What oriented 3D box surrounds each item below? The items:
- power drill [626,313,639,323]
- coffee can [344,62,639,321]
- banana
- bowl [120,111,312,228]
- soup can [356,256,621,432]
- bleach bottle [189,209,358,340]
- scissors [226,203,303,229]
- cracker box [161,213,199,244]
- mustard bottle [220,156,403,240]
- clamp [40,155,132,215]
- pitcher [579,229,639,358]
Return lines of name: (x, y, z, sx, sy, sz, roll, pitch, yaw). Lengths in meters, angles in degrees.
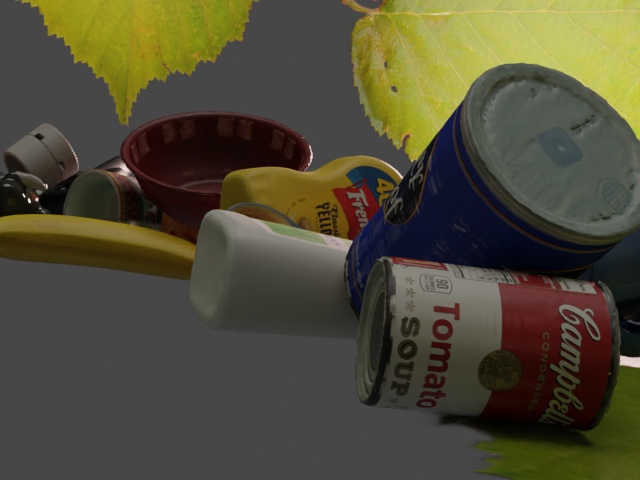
power drill: (0.321, 0.058, 0.940, 0.184, 0.057, 0.188, 1, 8, -34)
coffee can: (0.086, -0.007, 0.549, 0.102, 0.103, 0.140, 7, -35, -23)
banana: (-0.178, 0.008, 0.829, 0.197, 0.037, 0.070, 5, 22, -19)
bowl: (-0.088, -0.054, 0.912, 0.162, 0.055, 0.162, 3, 30, -2)
soup can: (0.072, 0.046, 0.474, 0.102, 0.068, 0.068, 7, 4, -7)
bleach bottle: (0.052, 0.035, 0.662, 0.250, 0.068, 0.103, 9, 5, -18)
scissors: (0.005, -0.001, 0.762, 0.201, 0.096, 0.016, -24, -17, -47)
cracker box: (-0.050, -0.005, 1.019, 0.214, 0.072, 0.164, 10, 4, 10)
mustard bottle: (0.018, -0.016, 0.827, 0.191, 0.096, 0.058, -10, 5, -35)
clamp: (-0.252, -0.044, 1.054, 0.164, 0.036, 0.210, -21, 13, -14)
pitcher: (0.256, 0.000, 0.822, 0.242, 0.149, 0.145, -9, 2, -27)
